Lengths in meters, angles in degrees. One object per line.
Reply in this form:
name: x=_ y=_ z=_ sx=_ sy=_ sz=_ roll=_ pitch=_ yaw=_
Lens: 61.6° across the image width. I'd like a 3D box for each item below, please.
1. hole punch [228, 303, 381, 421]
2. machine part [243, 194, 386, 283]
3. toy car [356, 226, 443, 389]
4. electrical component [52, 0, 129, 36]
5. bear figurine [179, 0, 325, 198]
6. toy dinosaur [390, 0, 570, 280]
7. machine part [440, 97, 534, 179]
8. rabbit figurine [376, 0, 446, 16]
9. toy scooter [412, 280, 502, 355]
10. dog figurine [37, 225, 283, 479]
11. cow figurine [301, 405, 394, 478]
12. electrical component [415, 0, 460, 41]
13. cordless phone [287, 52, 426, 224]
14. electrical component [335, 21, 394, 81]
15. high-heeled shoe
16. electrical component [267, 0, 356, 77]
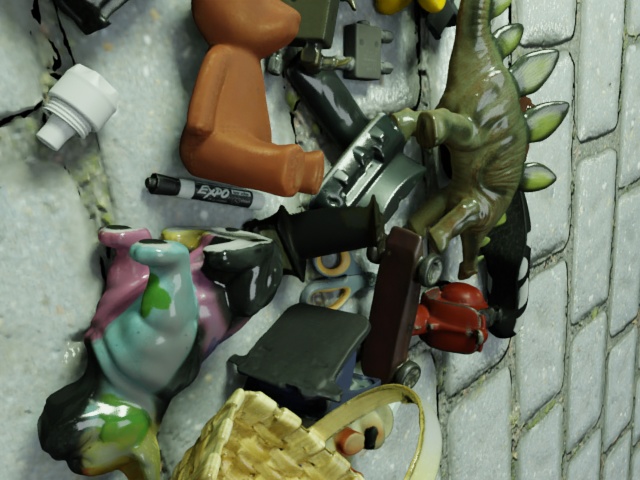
hole punch: x=-0.009 y=0.137 z=0.553 sx=0.116 sy=0.142 sz=0.092 roll=-41 pitch=130 yaw=-41
machine part: x=-0.001 y=-0.002 z=0.533 sx=0.039 sy=0.139 sz=0.084 roll=-68 pitch=140 yaw=-56
toy car: x=0.090 y=0.083 z=0.636 sx=0.053 sy=0.089 sz=0.202 roll=-8 pitch=113 yaw=-43
electrical component: x=-0.160 y=-0.235 z=0.384 sx=0.134 sy=0.058 sz=0.114 roll=-55 pitch=131 yaw=-20
bear figurine: x=-0.052 y=-0.143 z=0.460 sx=0.120 sy=0.132 sz=0.195 roll=-14 pitch=117 yaw=-77
toy dinosaur: x=0.188 y=-0.142 z=0.639 sx=0.199 sy=0.105 sz=0.470 roll=-21 pitch=125 yaw=-15
machine part: x=0.241 y=-0.157 z=0.767 sx=0.179 sy=0.056 sz=0.179 roll=-11 pitch=106 yaw=-40
rabbit figurine: x=0.098 y=-0.321 z=0.559 sx=0.173 sy=0.122 sz=0.162 roll=-31 pitch=123 yaw=-35
toy scooter: x=0.181 y=0.103 z=0.711 sx=0.184 sy=0.135 sz=0.075 roll=-7 pitch=102 yaw=-43
dog figurine: x=-0.127 y=0.098 z=0.453 sx=0.191 sy=0.109 sz=0.219 roll=1 pitch=102 yaw=-45
cow figurine: x=-0.004 y=0.217 z=0.590 sx=0.195 sy=0.127 sz=0.085 roll=-7 pitch=104 yaw=-27
electrical component: x=0.148 y=-0.296 z=0.658 sx=0.074 sy=0.048 sz=0.119 roll=36 pitch=75 yaw=-40
cordless phone: x=0.012 y=-0.099 z=0.568 sx=0.184 sy=0.089 sz=0.146 roll=49 pitch=67 yaw=-25
electrical component: x=0.048 y=-0.212 z=0.602 sx=0.094 sy=0.021 sz=0.063 roll=-11 pitch=106 yaw=-40
high-heeled shoe: x=0.310 y=0.038 z=0.856 sx=0.145 sy=0.086 sz=0.248 roll=11 pitch=96 yaw=-46
electrical component: x=-0.008 y=-0.208 z=0.520 sx=0.045 sy=0.078 sz=0.102 roll=3 pitch=91 yaw=-69
